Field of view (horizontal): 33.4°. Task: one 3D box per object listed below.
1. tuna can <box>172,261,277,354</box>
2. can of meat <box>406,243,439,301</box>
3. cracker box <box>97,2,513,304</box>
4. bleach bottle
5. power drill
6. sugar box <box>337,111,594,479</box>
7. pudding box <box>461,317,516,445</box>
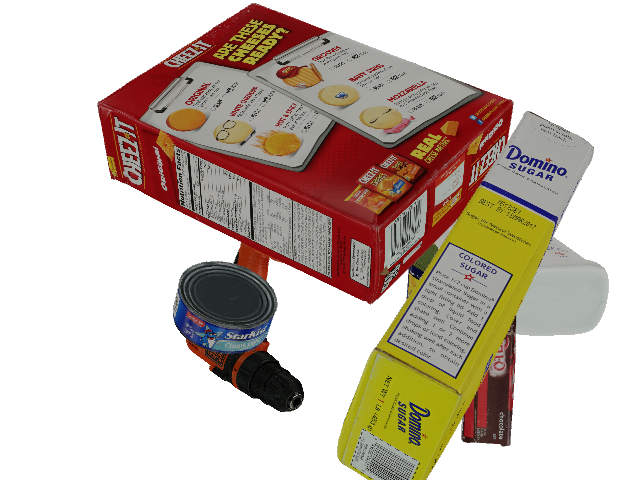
[{"bbox_3d":[-0.082,0.057,0.909,0.086,0.034,0.086,13,34,-9],"label":"tuna can"},{"bbox_3d":[0.148,0.062,1.257,0.057,0.084,0.102,-23,39,-34],"label":"can of meat"},{"bbox_3d":[-0.009,-0.064,0.695,0.214,0.072,0.164,25,46,26],"label":"cracker box"},{"bbox_3d":[0.166,0.004,1.004,0.102,0.068,0.251,-1,23,-14],"label":"bleach bottle"},{"bbox_3d":[-0.063,0.076,1.179,0.185,0.188,0.057,27,11,40],"label":"power drill"},{"bbox_3d":[0.071,0.027,0.498,0.048,0.093,0.176,29,51,13],"label":"sugar box"},{"bbox_3d":[0.123,0.081,0.775,0.039,0.090,0.113,2,23,8],"label":"pudding box"}]
